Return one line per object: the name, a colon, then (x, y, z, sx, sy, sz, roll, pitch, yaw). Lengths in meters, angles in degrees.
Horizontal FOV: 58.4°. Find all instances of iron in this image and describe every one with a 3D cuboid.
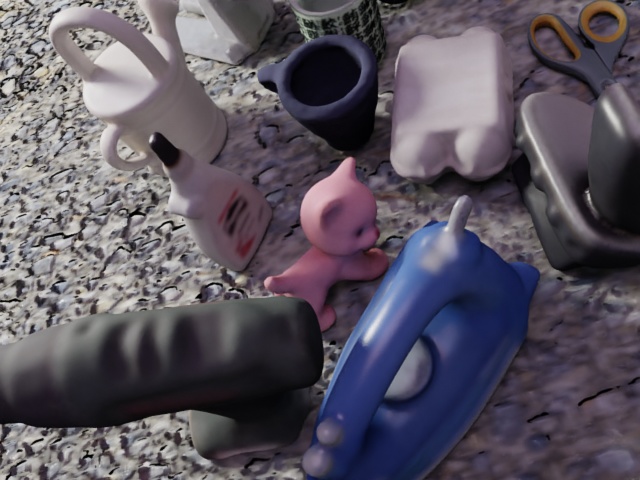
iron: (0.049, 0.093, 0.396, 0.118, 0.142, 0.258, 28, 77, 27)

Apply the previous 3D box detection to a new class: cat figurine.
cat figurine: (0.004, 0.002, 0.467, 0.128, 0.118, 0.067, -46, 61, -6)

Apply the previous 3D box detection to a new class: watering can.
watering can: (-0.177, -0.157, 0.557, 0.100, 0.194, 0.173, -15, 62, 12)

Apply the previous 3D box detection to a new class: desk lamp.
desk lamp: (-0.123, -0.286, 0.588, 0.202, 0.214, 0.118, 19, 73, 25)

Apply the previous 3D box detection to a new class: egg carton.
egg carton: (0.118, -0.120, 0.514, 0.107, 0.069, 0.150, -3, 65, 17)

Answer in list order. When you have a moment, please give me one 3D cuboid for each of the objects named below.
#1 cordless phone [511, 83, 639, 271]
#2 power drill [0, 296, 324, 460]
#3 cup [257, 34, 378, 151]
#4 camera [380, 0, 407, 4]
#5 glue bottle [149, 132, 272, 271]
cordless phone: (0.192, -0.067, 0.398, 0.094, 0.185, 0.147, -21, 61, 8)
power drill: (-0.097, 0.103, 0.401, 0.229, 0.209, 0.075, -16, 62, 11)
cup: (0.005, -0.129, 0.541, 0.117, 0.095, 0.092, 10, 70, 22)
camera: (0.052, -0.323, 0.612, 0.143, 0.101, 0.136, -16, 62, 11)
glue bottle: (-0.096, -0.037, 0.486, 0.037, 0.173, 0.078, 14, 71, 24)
